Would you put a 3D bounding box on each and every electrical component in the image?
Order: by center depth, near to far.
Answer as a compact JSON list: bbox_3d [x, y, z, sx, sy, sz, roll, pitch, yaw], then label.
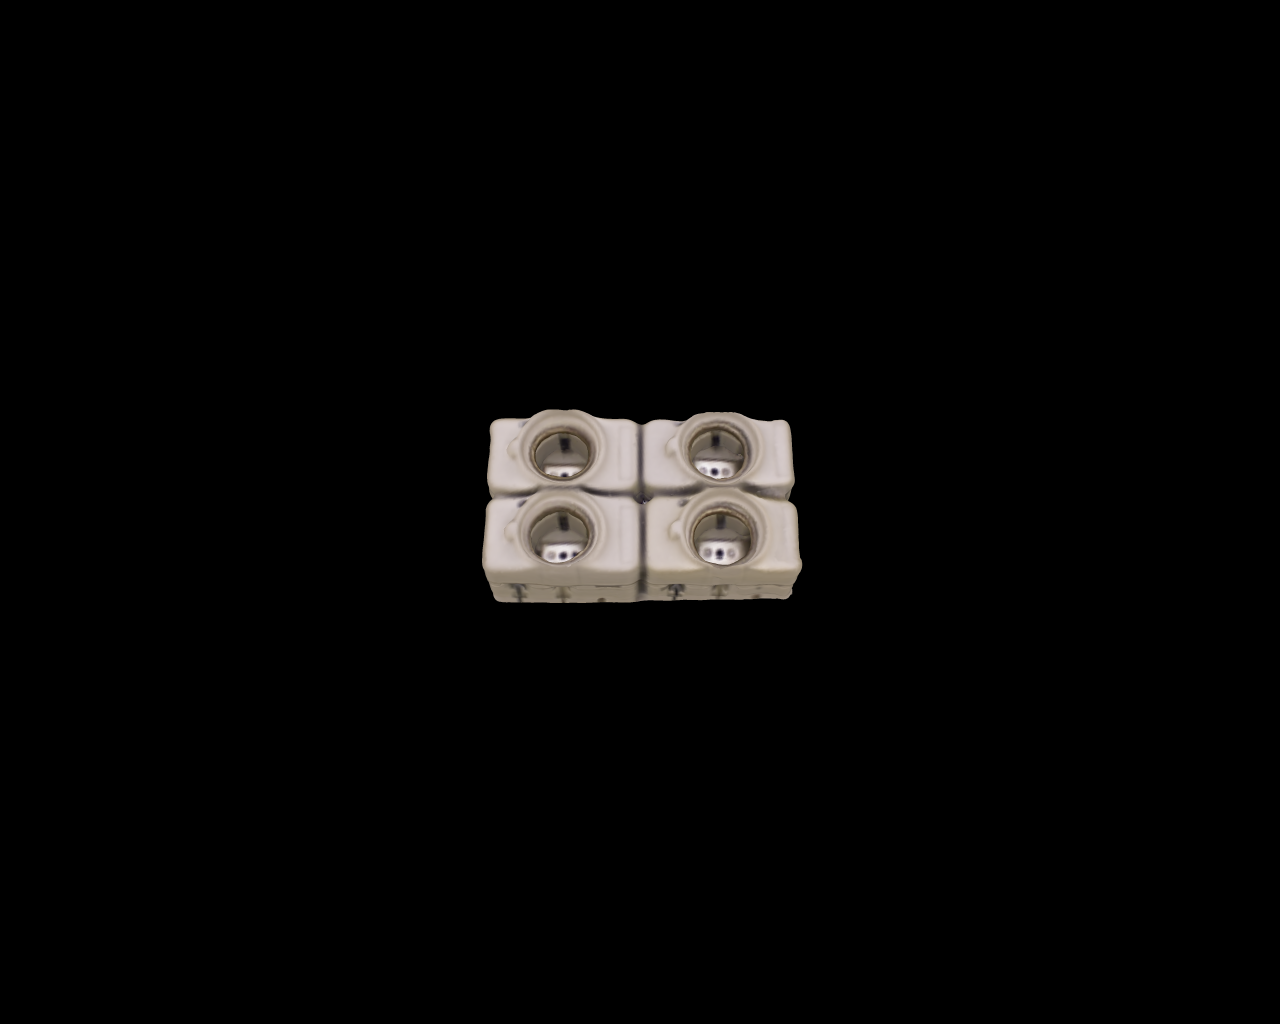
[{"bbox_3d":[0.001,-0.003,0.650,0.186,0.105,0.060,0,-25,0],"label":"electrical component"}]
